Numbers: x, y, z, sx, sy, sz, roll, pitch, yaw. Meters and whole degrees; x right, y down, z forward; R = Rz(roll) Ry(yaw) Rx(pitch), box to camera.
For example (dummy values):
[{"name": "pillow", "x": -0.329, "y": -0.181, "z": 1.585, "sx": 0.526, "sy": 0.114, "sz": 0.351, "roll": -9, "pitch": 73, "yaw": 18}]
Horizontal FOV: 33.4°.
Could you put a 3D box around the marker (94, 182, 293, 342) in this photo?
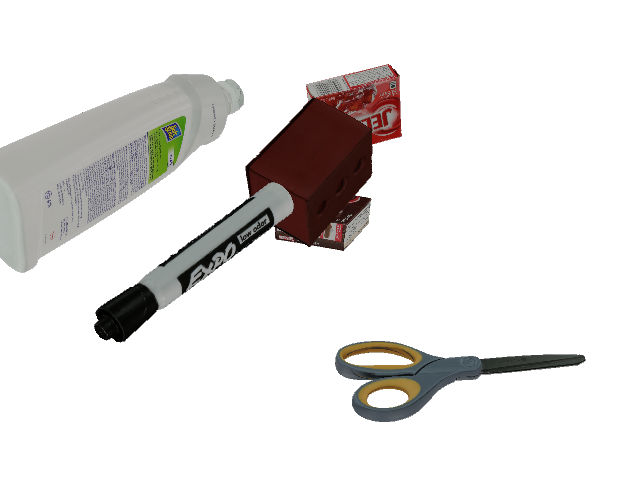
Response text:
[{"name": "marker", "x": -0.058, "y": 0.009, "z": 0.503, "sx": 0.020, "sy": 0.020, "sz": 0.120, "roll": 0, "pitch": 31, "yaw": 48}]

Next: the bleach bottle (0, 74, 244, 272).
[{"name": "bleach bottle", "x": -0.167, "y": -0.073, "z": 0.906, "sx": 0.068, "sy": 0.103, "sz": 0.250, "roll": 40, "pitch": 51, "yaw": 24}]

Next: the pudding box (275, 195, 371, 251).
[{"name": "pudding box", "x": 0.004, "y": -0.027, "z": 1.282, "sx": 0.090, "sy": 0.039, "sz": 0.113, "roll": 9, "pitch": 23, "yaw": 15}]

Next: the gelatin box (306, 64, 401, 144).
[{"name": "gelatin box", "x": 0.034, "y": -0.126, "z": 1.041, "sx": 0.089, "sy": 0.073, "sz": 0.030, "roll": -15, "pitch": 44, "yaw": -10}]

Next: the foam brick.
[{"name": "foam brick", "x": -0.006, "y": -0.046, "z": 0.721, "sx": 0.051, "sy": 0.078, "sz": 0.053, "roll": 28, "pitch": -30, "yaw": 22}]

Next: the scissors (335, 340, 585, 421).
[{"name": "scissors", "x": 0.109, "y": 0.113, "z": 0.846, "sx": 0.202, "sy": 0.016, "sz": 0.096, "roll": 4, "pitch": 34, "yaw": 8}]
